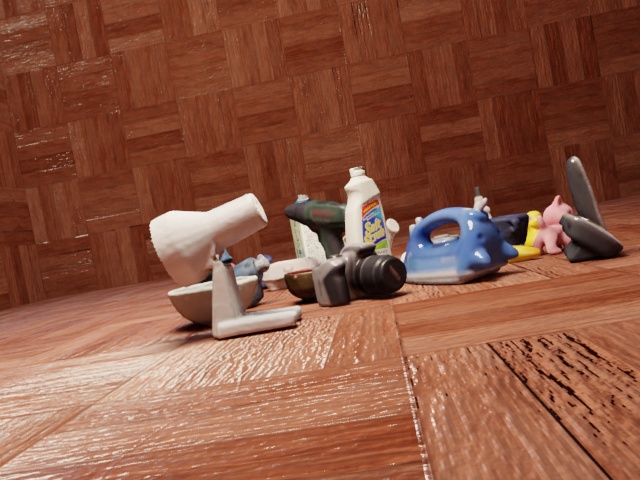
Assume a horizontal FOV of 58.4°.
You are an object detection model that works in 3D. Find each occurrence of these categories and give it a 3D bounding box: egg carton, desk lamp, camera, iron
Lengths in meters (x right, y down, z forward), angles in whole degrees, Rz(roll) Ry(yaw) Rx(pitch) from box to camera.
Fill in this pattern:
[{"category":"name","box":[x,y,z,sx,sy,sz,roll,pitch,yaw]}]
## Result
[{"category":"egg carton","box":[-0.070,0.086,1.480,0.150,0.069,0.107,-10,2,9]},{"category":"desk lamp","box":[-0.148,0.042,0.905,0.203,0.213,0.118,-10,2,3]},{"category":"camera","box":[0.076,0.056,1.022,0.143,0.101,0.136,-11,2,-33]},{"category":"iron","box":[0.232,0.006,1.078,0.119,0.141,0.257,-11,2,-37]}]

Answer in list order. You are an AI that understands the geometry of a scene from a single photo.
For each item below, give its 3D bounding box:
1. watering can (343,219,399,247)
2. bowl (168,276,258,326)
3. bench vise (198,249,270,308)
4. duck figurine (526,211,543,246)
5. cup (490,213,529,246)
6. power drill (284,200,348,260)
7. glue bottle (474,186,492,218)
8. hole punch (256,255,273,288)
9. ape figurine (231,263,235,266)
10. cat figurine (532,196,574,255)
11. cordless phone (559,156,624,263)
[{"category":"watering can","box":[0.126,-0.012,1.462,0.172,0.194,0.101,-10,2,22]},{"category":"bowl","box":[-0.193,0.117,1.065,0.167,0.075,0.167,-10,2,1]},{"category":"bench vise","box":[-0.211,0.042,1.234,0.207,0.220,0.121,-10,2,0]},{"category":"duck figurine","box":[0.537,-0.030,1.433,0.077,0.086,0.104,-10,2,5]},{"category":"cup","box":[0.406,-0.005,1.214,0.091,0.095,0.118,-10,2,2]},{"category":"power drill","box":[0.012,0.005,1.336,0.228,0.208,0.076,-9,2,43]},{"category":"glue bottle","box":[0.442,-0.060,1.561,0.037,0.173,0.078,-11,2,-15]},{"category":"hole punch","box":[-0.181,0.093,1.573,0.101,0.091,0.108,-11,2,-30]},{"category":"ape figurine","box":[-0.216,0.103,1.398,0.078,0.092,0.076,-10,2,1]},{"category":"cat figurine","box":[0.499,-0.034,1.220,0.128,0.118,0.067,-11,2,-38]},{"category":"cordless phone","box":[0.480,-0.060,1.041,0.094,0.185,0.148,-10,2,15]}]
